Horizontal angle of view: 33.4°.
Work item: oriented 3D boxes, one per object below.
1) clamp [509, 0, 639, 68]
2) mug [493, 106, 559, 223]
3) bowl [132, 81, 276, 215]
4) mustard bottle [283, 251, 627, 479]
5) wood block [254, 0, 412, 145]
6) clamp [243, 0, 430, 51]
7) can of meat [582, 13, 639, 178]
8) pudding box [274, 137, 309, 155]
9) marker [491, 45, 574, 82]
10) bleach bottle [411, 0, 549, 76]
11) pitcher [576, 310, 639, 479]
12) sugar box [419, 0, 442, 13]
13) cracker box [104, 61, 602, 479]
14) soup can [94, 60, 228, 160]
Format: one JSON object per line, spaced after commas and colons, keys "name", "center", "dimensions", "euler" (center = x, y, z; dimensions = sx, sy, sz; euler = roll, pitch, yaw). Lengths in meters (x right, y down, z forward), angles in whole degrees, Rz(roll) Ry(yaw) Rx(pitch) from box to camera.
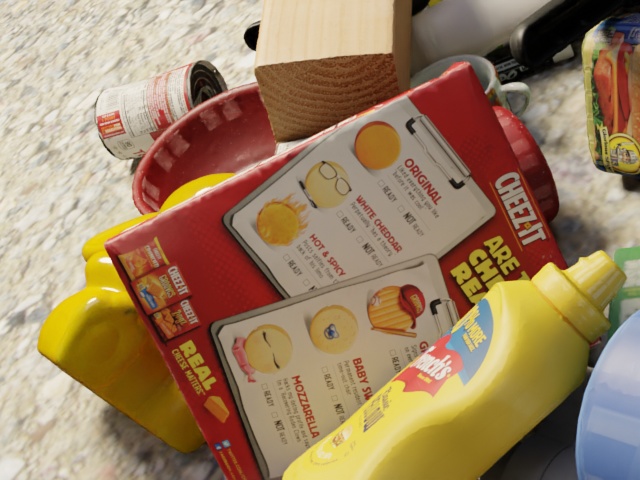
{"name": "clamp", "center": [0.200, -0.160, 0.630], "dimensions": [0.165, 0.036, 0.209], "euler": [-8, 26, 18]}
{"name": "mug", "center": [0.088, -0.041, 0.658], "dimensions": [0.081, 0.117, 0.093], "euler": [-28, 15, -4]}
{"name": "bowl", "center": [-0.061, -0.052, 0.819], "dimensions": [0.162, 0.055, 0.162], "euler": [-19, 38, 15]}
{"name": "mustard bottle", "center": [0.067, 0.076, 0.504], "dimensions": [0.192, 0.058, 0.096], "euler": [-43, 6, 9]}
{"name": "wood block", "center": [0.016, -0.163, 0.746], "dimensions": [0.090, 0.091, 0.206], "euler": [-4, 51, 11]}
{"name": "clamp", "center": [0.030, -0.176, 0.839], "dimensions": [0.171, 0.039, 0.120], "euler": [-29, 43, -1]}
{"name": "can of meat", "center": [0.207, -0.084, 0.633], "dimensions": [0.057, 0.102, 0.084], "euler": [-24, 25, -35]}
{"name": "pudding box", "center": [-0.004, 0.001, 0.690], "dimensions": [0.039, 0.090, 0.113], "euler": [-13, 40, 20]}
{"name": "marker", "center": [0.130, -0.125, 0.803], "dimensions": [0.121, 0.020, 0.020], "euler": [-20, 38, 15]}
{"name": "bleach bottle", "center": [0.158, -0.180, 0.789], "dimensions": [0.251, 0.068, 0.102], "euler": [-23, -1, 12]}
{"name": "pitcher", "center": [0.229, 0.087, 0.400], "dimensions": [0.148, 0.145, 0.243], "euler": [-15, 19, -40]}
{"name": "sugar box", "center": [0.048, -0.176, 0.896], "dimensions": [0.093, 0.048, 0.176], "euler": [22, 64, 45]}
{"name": "cracker box", "center": [0.017, 0.023, 0.584], "dimensions": [0.214, 0.164, 0.072], "euler": [-26, 8, 6]}
{"name": "soup can", "center": [-0.137, -0.112, 0.931], "dimensions": [0.102, 0.068, 0.068], "euler": [-11, 41, 25]}
